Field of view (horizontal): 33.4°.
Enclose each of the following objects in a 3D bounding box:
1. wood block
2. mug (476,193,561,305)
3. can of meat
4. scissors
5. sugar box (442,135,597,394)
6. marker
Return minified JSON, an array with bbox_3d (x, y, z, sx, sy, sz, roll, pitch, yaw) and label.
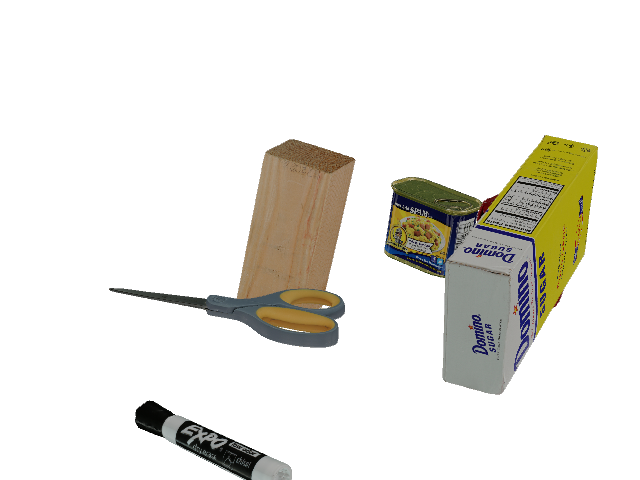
[{"bbox_3d":[-0.032,-0.010,1.324,0.090,0.206,0.090,19,22,15],"label":"wood block"},{"bbox_3d":[0.180,0.007,0.976,0.093,0.081,0.117,-13,38,-28],"label":"mug"},{"bbox_3d":[0.122,-0.014,1.183,0.102,0.084,0.057,24,28,35],"label":"can of meat"},{"bbox_3d":[-0.067,0.050,0.886,0.202,0.016,0.096,14,23,28],"label":"scissors"},{"bbox_3d":[0.132,0.011,0.690,0.048,0.093,0.176,13,36,23],"label":"sugar box"},{"bbox_3d":[-0.068,0.122,0.638,0.121,0.020,0.020,16,10,38],"label":"marker"}]
